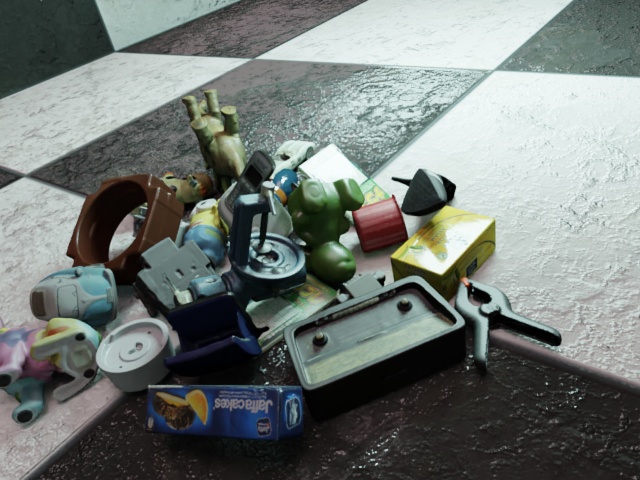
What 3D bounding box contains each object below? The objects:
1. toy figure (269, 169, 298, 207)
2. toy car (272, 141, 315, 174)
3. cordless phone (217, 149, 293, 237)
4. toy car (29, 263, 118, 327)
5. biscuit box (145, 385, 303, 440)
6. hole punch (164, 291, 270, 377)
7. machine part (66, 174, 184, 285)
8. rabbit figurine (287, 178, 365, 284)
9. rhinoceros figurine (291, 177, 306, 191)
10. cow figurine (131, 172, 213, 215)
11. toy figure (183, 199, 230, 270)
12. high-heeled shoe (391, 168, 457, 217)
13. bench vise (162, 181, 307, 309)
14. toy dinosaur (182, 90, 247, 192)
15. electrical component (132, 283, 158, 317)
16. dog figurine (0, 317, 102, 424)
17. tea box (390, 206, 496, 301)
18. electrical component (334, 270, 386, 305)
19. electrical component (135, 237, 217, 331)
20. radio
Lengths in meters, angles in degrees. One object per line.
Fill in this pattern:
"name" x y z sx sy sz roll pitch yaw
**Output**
"toy figure" -0.091 -0.098 1.149 0.064 0.057 0.154 16 39 10
"toy car" -0.085 -0.186 1.276 0.074 0.056 0.202 12 42 32
"cordless phone" -0.098 -0.069 0.975 0.146 0.184 0.089 49 49 8
"toy car" -0.432 0.097 0.911 0.162 0.109 0.103 -2 0 21
"biscuit box" -0.120 0.210 0.665 0.203 0.062 0.059 -7 73 26
"hole punch" -0.148 0.149 0.756 0.142 0.115 0.092 -22 42 5
"machine part" -0.368 -0.017 1.022 0.202 0.087 0.201 -3 64 29
"rabbit figurine" -0.002 -0.003 0.909 0.121 0.170 0.159 -3 -17 -43
"rhinoceros figurine" -0.009 -0.109 1.125 0.112 0.073 0.190 -2 35 12
"cow figurine" -0.337 -0.104 1.215 0.195 0.085 0.127 -21 29 -17
"toy figure" -0.218 -0.003 1.036 0.082 0.089 0.180 -12 42 5
"high-heeled shoe" 0.217 -0.077 0.956 0.145 0.086 0.249 13 16 -14
"bench vise" -0.113 0.023 0.808 0.224 0.240 0.129 -5 37 -23
"toy dinosaur" -0.217 -0.201 1.212 0.105 0.198 0.472 -20 41 -9
"electrical component" -0.291 0.081 0.930 0.063 0.094 0.021 -29 8 -25
"dog figurine" -0.461 0.168 0.846 0.191 0.108 0.219 -33 36 -26
"tea box" 0.204 0.021 0.875 0.098 0.068 0.169 18 44 38
"electrical component" 0.071 0.087 0.848 0.102 0.045 0.078 -36 68 -27
"electrical component" -0.238 0.066 0.897 0.115 0.134 0.058 -40 -2 -33
"radio" 0.071 0.141 0.739 0.230 0.073 0.131 -19 36 -11
